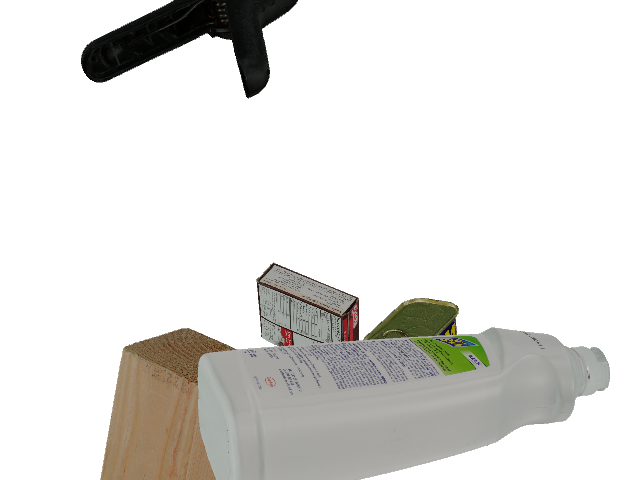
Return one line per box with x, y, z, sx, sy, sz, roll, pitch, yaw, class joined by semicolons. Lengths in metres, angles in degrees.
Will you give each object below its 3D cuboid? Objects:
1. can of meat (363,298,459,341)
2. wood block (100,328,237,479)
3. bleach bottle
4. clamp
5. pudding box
0.085;0.111;0.946;0.058;0.084;0.101;7;26;31;can of meat
-0.126;0.192;0.921;0.090;0.206;0.090;21;18;27;wood block
0.059;0.095;0.633;0.250;0.068;0.103;-5;22;-16;bleach bottle
-0.054;-0.141;0.663;0.120;0.039;0.171;20;50;23;clamp
-0.013;0.084;1.150;0.114;0.090;0.039;20;44;24;pudding box
